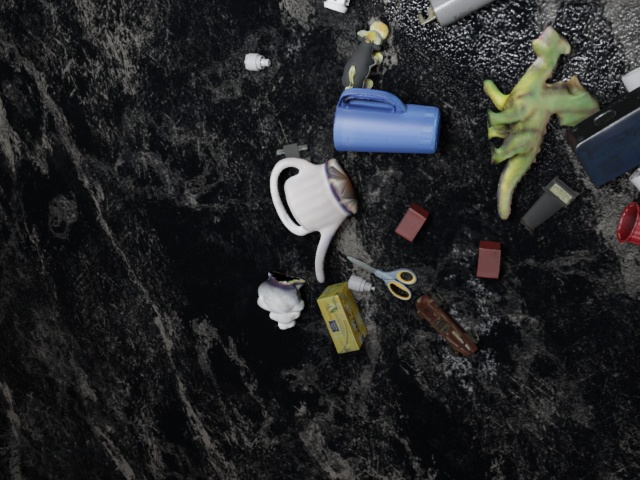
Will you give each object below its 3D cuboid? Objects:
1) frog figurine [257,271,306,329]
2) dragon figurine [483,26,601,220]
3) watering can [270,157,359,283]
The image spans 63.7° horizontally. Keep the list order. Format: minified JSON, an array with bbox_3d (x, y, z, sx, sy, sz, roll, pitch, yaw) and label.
[{"bbox_3d":[-0.113,0.184,1.476,0.137,0.124,0.158,7,99,-2],"label":"frog figurine"},{"bbox_3d":[0.486,-0.250,1.125,0.242,0.124,0.403,-9,113,15],"label":"dragon figurine"},{"bbox_3d":[0.004,-0.068,1.354,0.222,0.105,0.346,-23,98,25],"label":"watering can"}]
